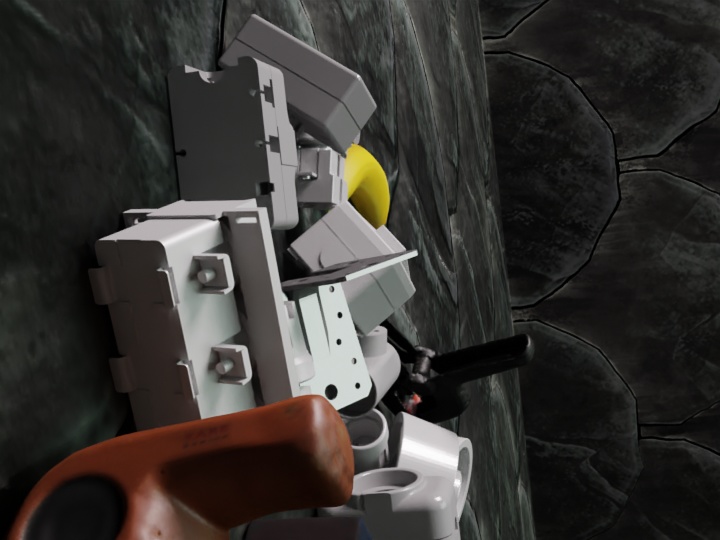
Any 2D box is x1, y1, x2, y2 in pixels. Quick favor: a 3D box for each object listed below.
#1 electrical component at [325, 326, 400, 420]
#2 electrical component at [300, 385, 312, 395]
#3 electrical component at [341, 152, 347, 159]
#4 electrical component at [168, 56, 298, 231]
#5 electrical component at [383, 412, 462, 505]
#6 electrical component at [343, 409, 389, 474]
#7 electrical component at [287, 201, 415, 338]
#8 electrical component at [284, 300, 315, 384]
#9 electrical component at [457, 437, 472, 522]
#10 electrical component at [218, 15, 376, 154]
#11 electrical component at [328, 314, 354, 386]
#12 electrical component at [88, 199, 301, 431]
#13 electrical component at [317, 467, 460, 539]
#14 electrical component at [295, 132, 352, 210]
[{"bbox_3d":[0.002,0.065,0.828,0.077,0.043,0.079,-36,129,-71],"label":"electrical component"},{"bbox_3d":[-0.043,0.094,0.642,0.040,0.040,0.046,25,55,-76],"label":"electrical component"},{"bbox_3d":[-0.025,-0.113,0.816,0.044,0.044,0.065,53,38,-67],"label":"electrical component"},{"bbox_3d":[-0.066,-0.064,0.579,0.056,0.050,0.089,-15,99,-77],"label":"electrical component"},{"bbox_3d":[0.048,0.175,0.875,0.108,0.060,0.108,-164,-90,-85],"label":"electrical component"},{"bbox_3d":[0.004,0.135,0.841,0.046,0.040,0.040,79,12,-48],"label":"electrical component"},{"bbox_3d":[0.000,0.000,0.771,0.061,0.061,0.096,48,-4,22],"label":"electrical component"},{"bbox_3d":[-0.050,0.044,0.632,0.040,0.040,0.046,-33,111,-77],"label":"electrical component"},{"bbox_3d":[0.058,0.200,0.987,0.108,0.060,0.108,12,90,-70],"label":"electrical component"},{"bbox_3d":[-0.048,-0.096,0.645,0.075,0.083,0.047,-55,161,-4],"label":"electrical component"},{"bbox_3d":[-0.029,0.042,0.724,0.040,0.040,0.078,-75,156,-59],"label":"electrical component"},{"bbox_3d":[-0.071,0.036,0.473,0.063,0.079,0.121,-30,116,-52],"label":"electrical component"},{"bbox_3d":[0.020,0.177,0.763,0.054,0.095,0.059,-36,120,-76],"label":"electrical component"},{"bbox_3d":[-0.031,-0.073,0.763,0.066,0.048,0.055,13,80,-77],"label":"electrical component"}]
